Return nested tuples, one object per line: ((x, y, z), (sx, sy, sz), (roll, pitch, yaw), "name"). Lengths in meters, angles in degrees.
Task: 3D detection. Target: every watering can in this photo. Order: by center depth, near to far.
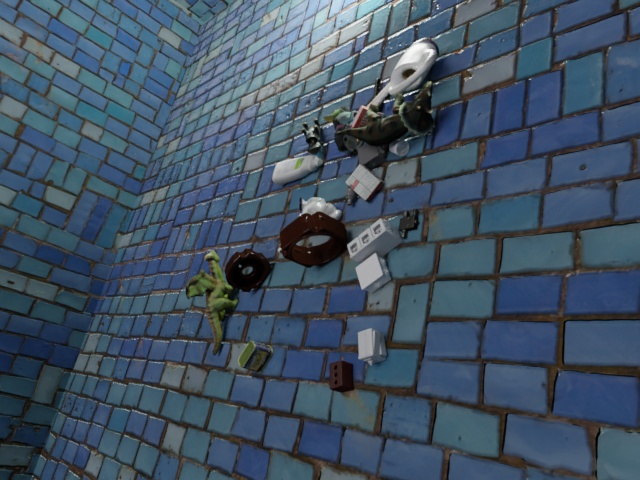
((0.299, -0.587, 1.832), (0.344, 0.103, 0.228), (-21, 32, 57), "watering can")

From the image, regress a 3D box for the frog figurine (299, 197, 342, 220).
((0.006, -0.096, 1.906), (0.159, 0.120, 0.141), (-1, 51, 10), "frog figurine")

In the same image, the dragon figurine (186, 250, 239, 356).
((-0.450, 0.233, 2.080), (0.121, 0.240, 0.419), (-17, 52, 37), "dragon figurine")
